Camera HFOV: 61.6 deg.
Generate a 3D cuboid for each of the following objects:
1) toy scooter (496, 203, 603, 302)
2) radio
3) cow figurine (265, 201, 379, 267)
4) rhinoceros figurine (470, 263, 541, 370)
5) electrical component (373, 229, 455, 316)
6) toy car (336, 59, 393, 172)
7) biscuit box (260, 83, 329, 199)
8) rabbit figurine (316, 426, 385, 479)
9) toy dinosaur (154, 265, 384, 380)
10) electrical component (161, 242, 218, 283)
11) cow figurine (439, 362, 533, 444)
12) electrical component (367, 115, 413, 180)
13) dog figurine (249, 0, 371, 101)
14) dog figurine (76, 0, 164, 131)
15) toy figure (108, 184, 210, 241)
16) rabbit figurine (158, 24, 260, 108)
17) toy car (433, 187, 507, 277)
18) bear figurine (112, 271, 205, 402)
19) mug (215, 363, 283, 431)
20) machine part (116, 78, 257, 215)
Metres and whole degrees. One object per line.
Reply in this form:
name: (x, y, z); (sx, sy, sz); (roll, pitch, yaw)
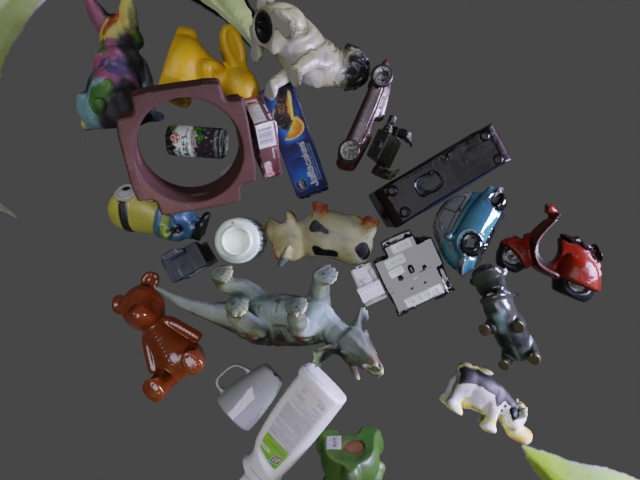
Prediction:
toy scooter: (0.410, 0.017, 0.929); (0.184, 0.075, 0.135); (25, 92, 8)
radio: (0.198, -0.106, 0.909); (0.230, 0.131, 0.073); (-32, 91, 4)
cow figurine: (-0.002, -0.003, 0.951); (0.195, 0.085, 0.127); (13, 91, -1)
rhinoceros figurine: (0.319, 0.130, 0.921); (0.073, 0.112, 0.190); (-21, 104, 32)
electrical component: (0.160, 0.051, 0.953); (0.115, 0.058, 0.134); (-23, 89, 2)
toy car: (0.082, -0.213, 0.936); (0.053, 0.089, 0.202); (25, 91, 3)
biscuit box: (-0.044, -0.175, 0.959); (0.063, 0.059, 0.202); (-20, 90, 4)
rabbit figurine: (0.066, 0.436, 0.935); (0.121, 0.159, 0.170); (-7, 106, -6)
toy dinosaur: (-0.074, 0.139, 0.936); (0.405, 0.131, 0.191); (5, 136, 20)
electrical component: (-0.235, 0.038, 0.947); (0.075, 0.119, 0.047); (-29, 89, 2)
cow figurine: (0.306, 0.286, 0.946); (0.167, 0.068, 0.098); (27, 87, 2)
electrical component: (0.124, -0.158, 0.948); (0.045, 0.078, 0.102); (26, 87, 26)
dog figurine: (-0.009, -0.328, 0.905); (0.190, 0.121, 0.172); (-23, 111, -36)
dog figurine: (-0.355, -0.305, 0.924); (0.109, 0.191, 0.219); (-4, 107, 10)
toy figure: (-0.294, -0.043, 0.969); (0.180, 0.082, 0.089); (20, 91, 1)
rabbit figurine: (-0.185, -0.292, 0.955); (0.173, 0.122, 0.162); (21, 83, -11)
toy car: (0.249, -0.026, 0.925); (0.103, 0.109, 0.161); (26, 84, 20)
bear figurine: (-0.291, 0.162, 0.952); (0.120, 0.132, 0.195); (-33, 95, 1)
mug: (-0.127, 0.267, 0.970); (0.107, 0.081, 0.109); (-41, 85, -8)
machine part: (-0.213, -0.153, 0.876); (0.201, 0.087, 0.201); (-11, 117, -8)
